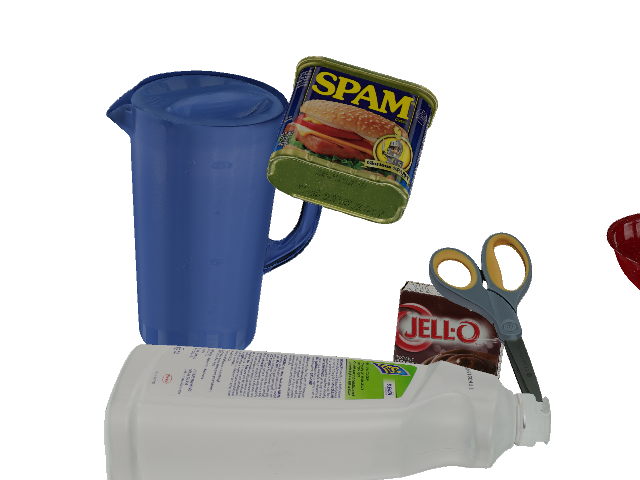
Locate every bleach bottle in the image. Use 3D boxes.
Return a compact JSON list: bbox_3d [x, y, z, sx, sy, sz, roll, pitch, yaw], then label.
[{"bbox_3d":[0.008,0.106,0.626,0.251,0.068,0.102,1,21,2],"label":"bleach bottle"}]

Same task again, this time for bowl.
[{"bbox_3d":[0.390,0.024,1.156,0.162,0.055,0.162,0,26,0],"label":"bowl"}]

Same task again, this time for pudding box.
[{"bbox_3d":[0.136,0.097,1.114,0.113,0.090,0.039,9,20,13],"label":"pudding box"}]

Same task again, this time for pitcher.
[{"bbox_3d":[-0.092,-0.018,0.936,0.149,0.243,0.144,25,33,32],"label":"pitcher"}]

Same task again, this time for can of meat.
[{"bbox_3d":[0.020,-0.067,0.727,0.102,0.084,0.057,17,-28,1],"label":"can of meat"}]

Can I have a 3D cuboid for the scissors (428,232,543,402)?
[{"bbox_3d":[0.133,0.067,0.863,0.096,0.016,0.201,3,45,7],"label":"scissors"}]
